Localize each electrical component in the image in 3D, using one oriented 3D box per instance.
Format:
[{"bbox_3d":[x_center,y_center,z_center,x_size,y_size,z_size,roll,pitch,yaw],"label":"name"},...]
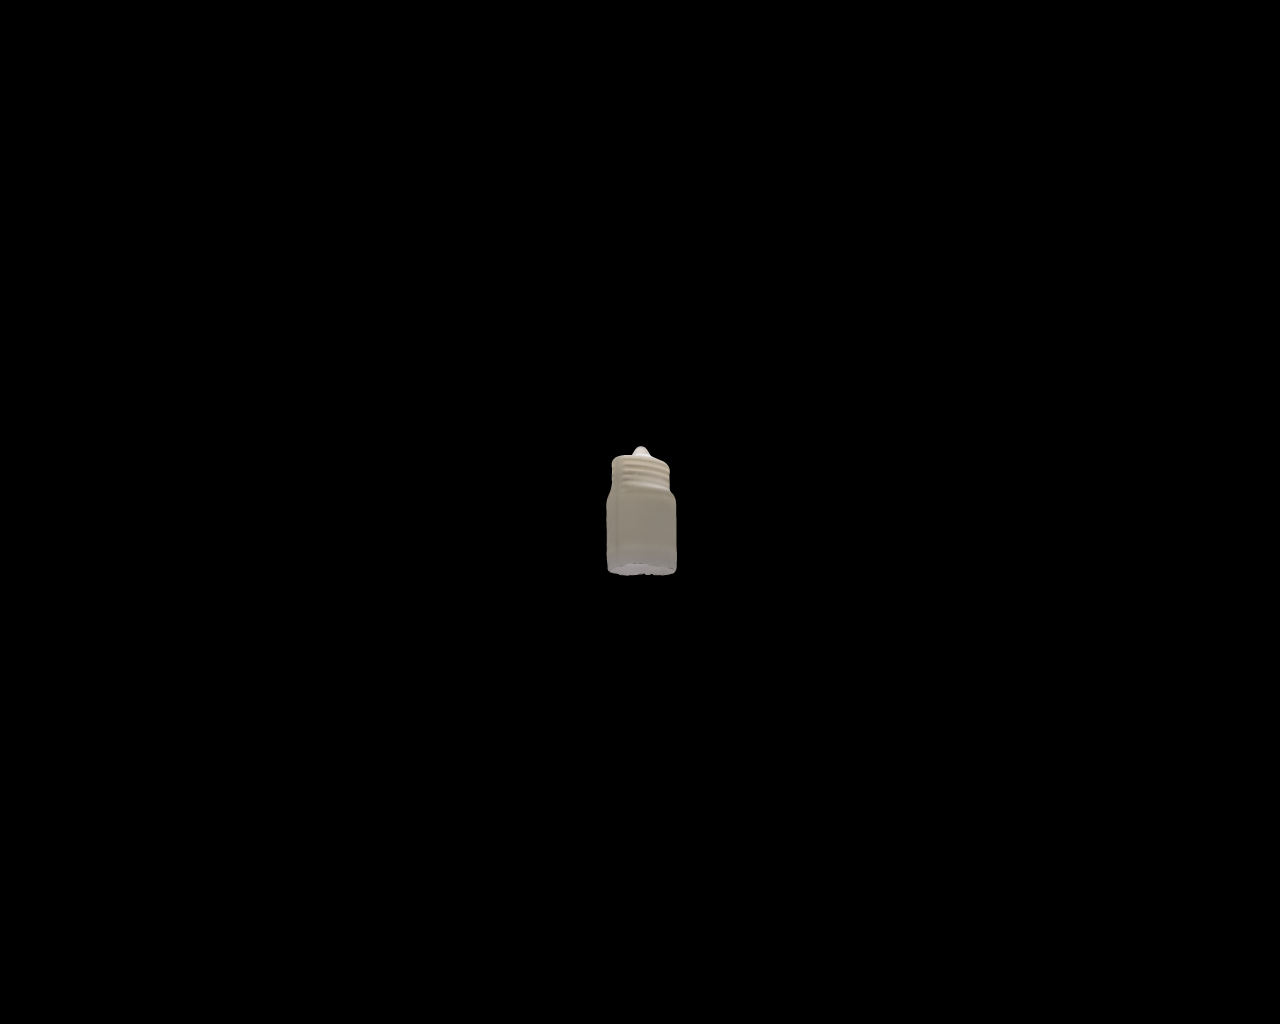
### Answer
[{"bbox_3d":[0.001,-0.003,0.650,0.043,0.081,0.043,0,-12,0],"label":"electrical component"}]
